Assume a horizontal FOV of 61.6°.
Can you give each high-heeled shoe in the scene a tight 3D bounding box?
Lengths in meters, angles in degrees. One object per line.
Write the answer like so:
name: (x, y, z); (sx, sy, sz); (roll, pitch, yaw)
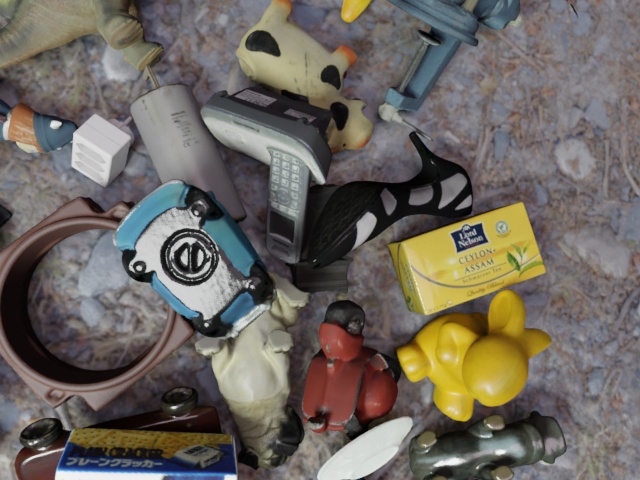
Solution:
high-heeled shoe: (0.093, -0.019, 0.646); (0.249, 0.086, 0.145); (-47, 117, -20)

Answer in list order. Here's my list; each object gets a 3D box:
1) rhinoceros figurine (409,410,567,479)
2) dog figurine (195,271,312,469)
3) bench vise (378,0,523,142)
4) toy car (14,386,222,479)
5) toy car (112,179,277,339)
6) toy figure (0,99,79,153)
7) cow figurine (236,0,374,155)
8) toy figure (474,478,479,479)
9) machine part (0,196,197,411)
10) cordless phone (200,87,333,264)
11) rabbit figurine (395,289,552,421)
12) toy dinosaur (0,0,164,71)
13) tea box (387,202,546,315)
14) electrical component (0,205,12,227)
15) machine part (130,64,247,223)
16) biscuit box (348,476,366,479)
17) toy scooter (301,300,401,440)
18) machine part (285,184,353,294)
rhinoceros figurine: (0.204, 0.259, 0.657); (0.190, 0.112, 0.073); (-14, 62, 3)
dog figurine: (-0.068, 0.149, 0.634); (0.121, 0.172, 0.190); (3, 124, 12)
bench vise: (0.151, -0.251, 0.655); (0.129, 0.223, 0.240); (41, 118, 25)
toy car: (-0.205, 0.210, 0.558); (0.202, 0.053, 0.089); (-13, 105, -11)
toy car: (-0.116, 0.016, 0.546); (0.109, 0.103, 0.161); (-43, 100, 7)
toy figure: (-0.353, -0.133, 0.604); (0.154, 0.064, 0.057); (16, 121, -13)
cow figurine: (-0.015, -0.182, 0.652); (0.195, 0.085, 0.127); (38, 77, -8)
toy figure: (0.134, 0.360, 0.653); (0.180, 0.089, 0.082); (-28, 97, -18)
machine part: (-0.251, 0.068, 0.599); (0.201, 0.087, 0.201); (-39, 95, -10)
cordless phone: (-0.063, -0.070, 0.617); (0.147, 0.089, 0.184); (23, 125, 21)
rabbit figurine: (0.192, 0.142, 0.626); (0.162, 0.173, 0.122); (-35, 90, -5)
toy dinosaur: (-0.259, -0.290, 0.610); (0.198, 0.105, 0.471); (44, 72, 2)
tea box: (0.184, 0.023, 0.682); (0.170, 0.068, 0.098); (-19, 90, -9)
electrical component: (-0.410, -0.057, 0.598); (0.119, 0.048, 0.075); (45, 82, -3)
machine part: (-0.152, -0.089, 0.626); (0.079, 0.079, 0.243); (-23, 92, -10)
biscuit box: (-0.027, 0.349, 0.634); (0.203, 0.063, 0.059); (-20, 89, -10)
toy scooter: (0.032, 0.166, 0.598); (0.075, 0.183, 0.135); (1, 49, 29)
machine part: (-0.001, -0.002, 0.669); (0.084, 0.039, 0.138); (0, 89, -4)
